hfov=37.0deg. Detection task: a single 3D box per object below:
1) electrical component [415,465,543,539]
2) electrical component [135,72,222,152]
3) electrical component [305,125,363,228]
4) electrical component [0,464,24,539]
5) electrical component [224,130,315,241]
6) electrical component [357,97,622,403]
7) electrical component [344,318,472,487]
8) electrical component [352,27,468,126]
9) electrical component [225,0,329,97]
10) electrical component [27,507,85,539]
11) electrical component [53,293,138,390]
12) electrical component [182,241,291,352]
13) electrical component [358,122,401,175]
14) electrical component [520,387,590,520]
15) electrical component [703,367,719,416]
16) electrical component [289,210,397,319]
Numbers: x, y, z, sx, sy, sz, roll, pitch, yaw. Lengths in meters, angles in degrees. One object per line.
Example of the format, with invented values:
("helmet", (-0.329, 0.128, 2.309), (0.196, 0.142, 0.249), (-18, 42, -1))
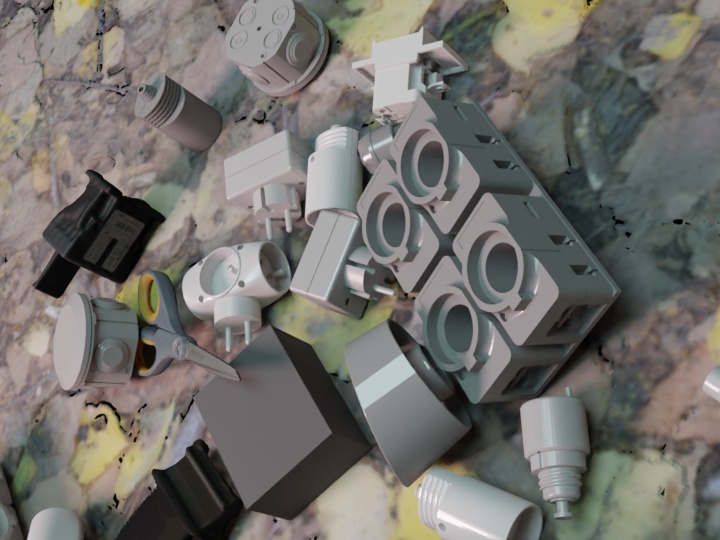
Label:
("electrical component", (0.069, 0.153, 0.677), (0.081, 0.043, 0.043), (17, 81, 38))
("electrical component", (-0.163, -0.139, 0.939), (0.043, 0.081, 0.043), (-14, 63, 30))
("electrical component", (-0.019, -0.075, 0.836), (0.043, 0.043, 0.081), (-12, 64, 30))
("electrical component", (-0.332, 0.222, 0.895), (0.062, 0.089, 0.150), (-42, 53, 13))
("electrical component", (-0.067, -0.060, 0.860), (0.066, 0.047, 0.076), (-22, 59, 25))
("electrical component", (0.073, -0.016, 0.710), (0.105, 0.060, 0.186), (-59, 45, 34))
("electrical component", (0.026, 0.084, 0.705), (0.064, 0.099, 0.099), (-38, 53, 8))
("electrical component", (0.037, -0.145, 0.828), (0.081, 0.042, 0.063), (-7, 68, 33))
("electrical component", (-0.071, -0.193, 0.918), (0.080, 0.051, 0.080), (-14, 63, 30))
("electrical component", (-0.245, 0.243, 0.850), (0.077, 0.043, 0.079), (-101, 22, -59))
("electrical component", (-0.222, 0.061, 0.896), (0.080, 0.051, 0.080), (-18, 68, 56))
("electrical component", (-0.097, 0.025, 0.846), (0.077, 0.044, 0.079), (-20, 60, 27))
("electrical component", (0.031, -0.097, 0.817), (0.061, 0.035, 0.035), (-24, 59, 22))
("electrical component", (0.121, 0.113, 0.660), (0.040, 0.040, 0.078), (-16, 63, 29))
("electrical component", (0.223, 0.077, 0.603), (0.062, 0.043, 0.043), (37, 93, 41))
("electrical component", (0.000, 0.000, 0.788), (0.077, 0.047, 0.065), (16, 80, 38))
